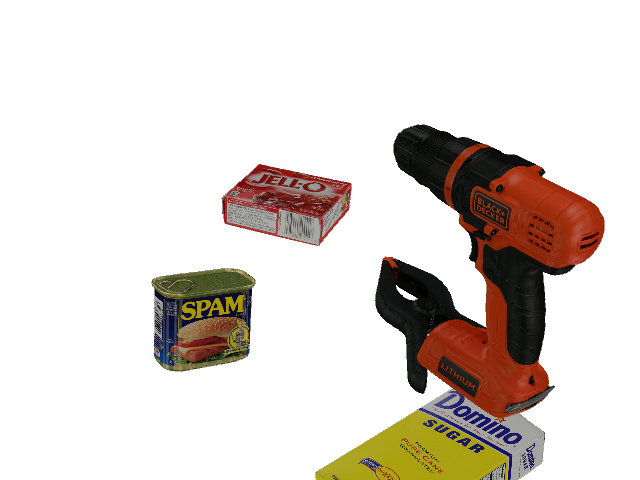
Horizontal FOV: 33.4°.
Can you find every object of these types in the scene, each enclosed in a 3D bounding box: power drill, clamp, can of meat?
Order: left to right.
[{"bbox_3d":[-0.119,0.080,1.079,0.101,0.084,0.058,-6,20,-29],"label":"can of meat"},{"bbox_3d":[0.117,0.078,1.067,0.120,0.039,0.171,-3,43,-23],"label":"clamp"},{"bbox_3d":[0.115,0.021,0.782,0.057,0.188,0.185,-20,36,-31],"label":"power drill"}]

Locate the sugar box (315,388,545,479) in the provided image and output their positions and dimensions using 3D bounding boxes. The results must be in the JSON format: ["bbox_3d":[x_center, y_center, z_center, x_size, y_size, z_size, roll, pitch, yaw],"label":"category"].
[{"bbox_3d":[0.092,0.188,0.887,0.176,0.048,0.093,-28,43,-27],"label":"sugar box"}]

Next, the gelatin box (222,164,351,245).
[{"bbox_3d":[-0.028,-0.032,0.895,0.089,0.030,0.073,14,30,17],"label":"gelatin box"}]
